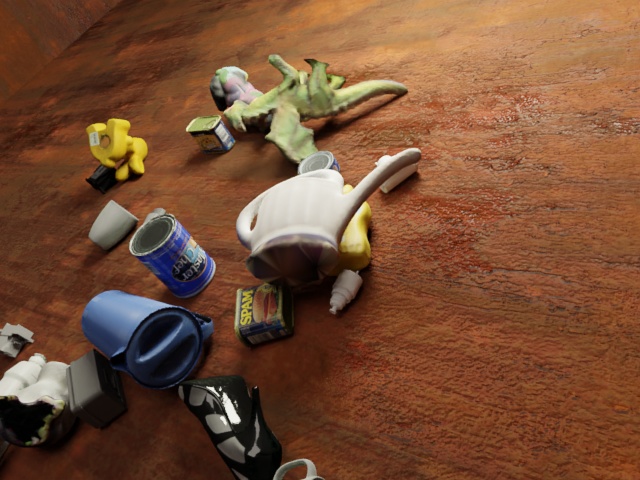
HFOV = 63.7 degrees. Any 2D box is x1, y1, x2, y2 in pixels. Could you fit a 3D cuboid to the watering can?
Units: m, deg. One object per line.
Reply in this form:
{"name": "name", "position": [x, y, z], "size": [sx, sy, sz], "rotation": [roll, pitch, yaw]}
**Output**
{"name": "watering can", "position": [0.003, -0.043, 0.850], "size": [0.346, 0.230, 0.102], "rotation": [-15, -46, 21]}

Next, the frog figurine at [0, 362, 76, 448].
{"name": "frog figurine", "position": [-0.488, 0.288, 0.918], "size": [0.137, 0.122, 0.160], "rotation": [-13, 6, -5]}

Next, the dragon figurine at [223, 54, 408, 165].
{"name": "dragon figurine", "position": [-0.019, -0.283, 1.172], "size": [0.410, 0.244, 0.121], "rotation": [11, -8, 5]}
